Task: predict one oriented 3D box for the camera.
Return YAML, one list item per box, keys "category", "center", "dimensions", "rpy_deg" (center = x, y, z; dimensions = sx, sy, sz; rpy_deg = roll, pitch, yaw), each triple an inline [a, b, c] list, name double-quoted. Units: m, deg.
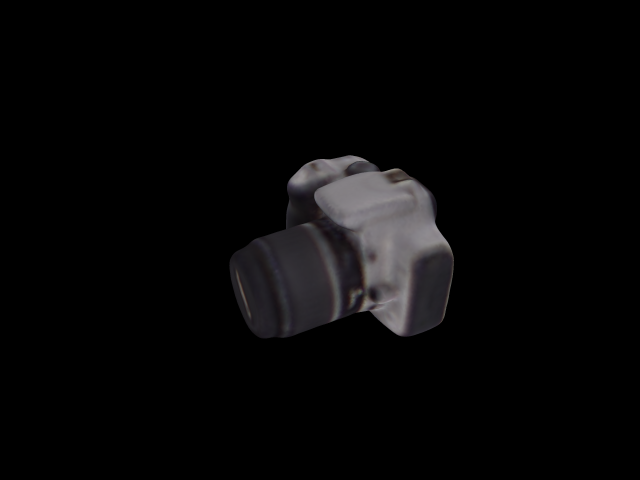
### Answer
- category: "camera"
  center: [0.004, 0.001, 0.400]
  dimensions: [0.137, 0.101, 0.142]
  rpy_deg: [-17, 40, -22]
